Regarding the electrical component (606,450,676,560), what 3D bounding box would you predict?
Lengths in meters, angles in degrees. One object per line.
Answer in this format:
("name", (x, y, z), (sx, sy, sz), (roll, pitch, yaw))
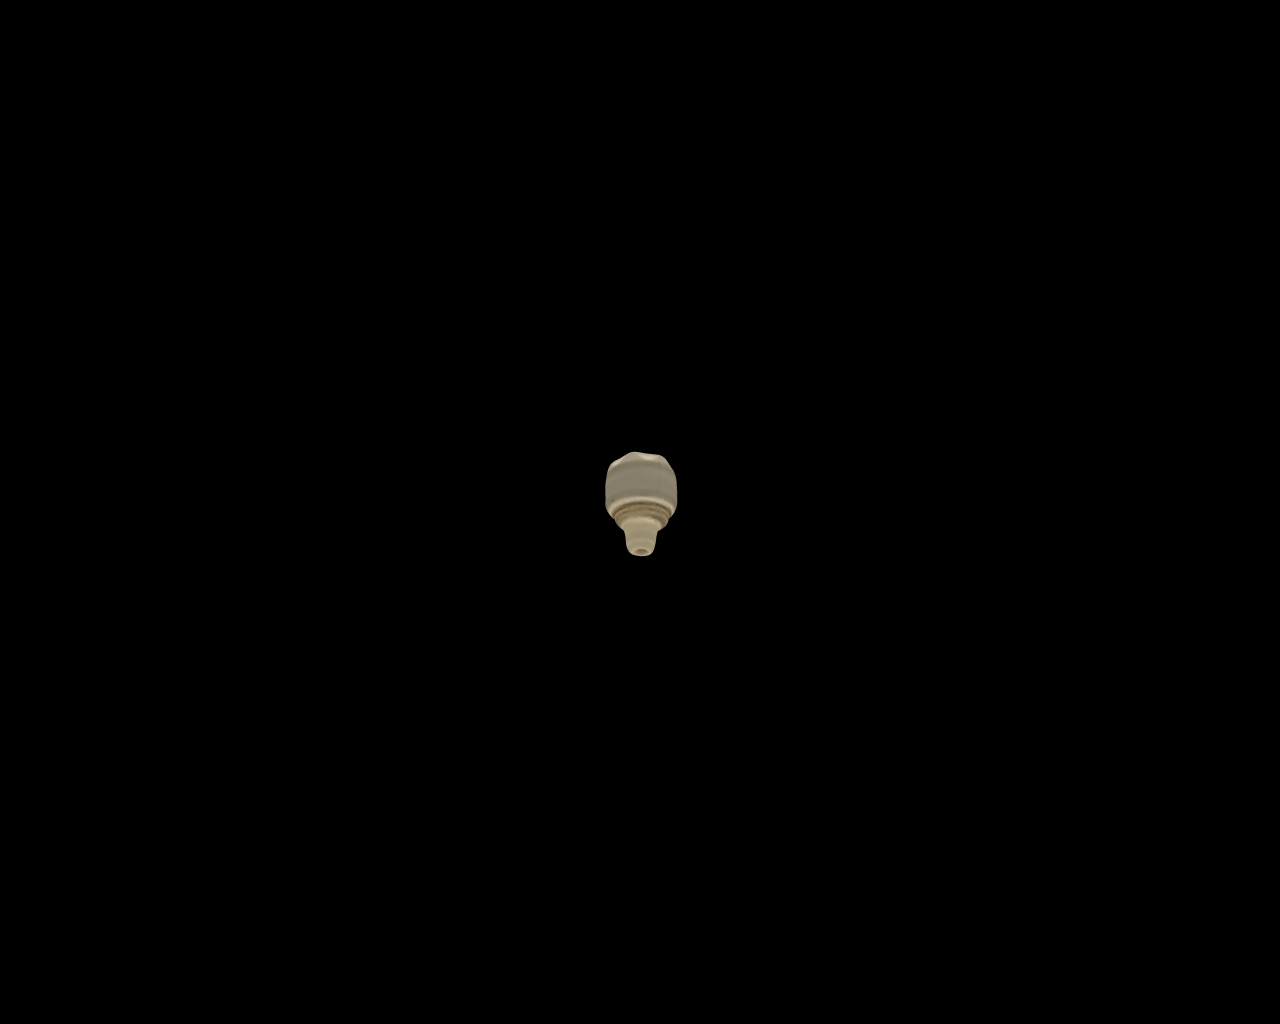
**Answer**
("electrical component", (0.001, -0.003, 0.650), (0.043, 0.062, 0.043), (0, -27, 0))
